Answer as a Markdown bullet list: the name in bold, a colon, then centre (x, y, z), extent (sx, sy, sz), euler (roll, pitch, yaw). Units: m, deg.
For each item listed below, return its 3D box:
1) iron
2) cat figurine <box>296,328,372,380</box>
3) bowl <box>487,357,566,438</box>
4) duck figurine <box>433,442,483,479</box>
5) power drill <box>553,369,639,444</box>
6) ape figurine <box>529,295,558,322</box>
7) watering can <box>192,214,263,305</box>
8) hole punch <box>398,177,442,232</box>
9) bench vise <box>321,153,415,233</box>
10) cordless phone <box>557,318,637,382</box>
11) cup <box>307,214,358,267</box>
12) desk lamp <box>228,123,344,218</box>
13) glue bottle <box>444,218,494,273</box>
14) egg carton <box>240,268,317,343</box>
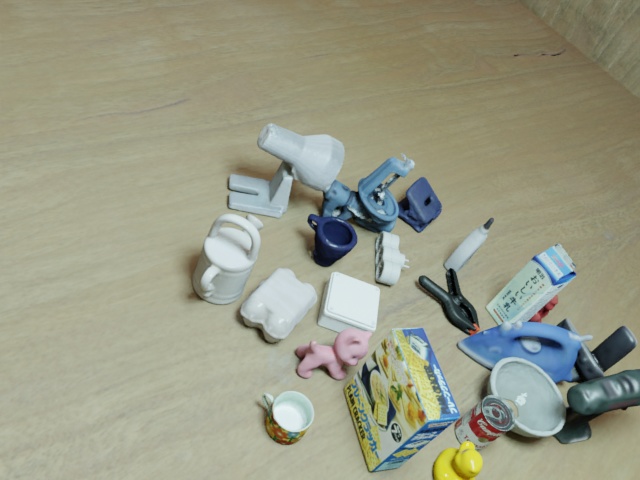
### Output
- **iron**: centre (0.437, 0.217, 1.211), extent (0.259, 0.141, 0.118), euler (15, 46, -14)
- **cat figurine**: centre (0.032, 0.198, 1.040), extent (0.128, 0.117, 0.067), euler (6, 48, -22)
- **bowl**: centre (0.397, 0.324, 1.142), extent (0.168, 0.074, 0.167), euler (14, 46, -15)
- **duck figurine**: centre (0.247, 0.399, 0.989), extent (0.077, 0.086, 0.104), euler (24, 44, -5)
- **power drill**: centre (0.555, 0.322, 1.127), extent (0.230, 0.208, 0.075), euler (0, 51, -27)
- **ape figurine**: centre (0.522, 0.155, 1.347), extent (0.078, 0.092, 0.076), euler (-3, 52, -28)
- **watering can**: centre (-0.164, 0.019, 1.049), extent (0.101, 0.194, 0.173), euler (16, 45, -13)
- **hole punch**: centre (0.256, -0.091, 1.436), extent (0.101, 0.091, 0.109), euler (39, 45, 10)
- **bench vise**: centre (0.106, -0.105, 1.280), extent (0.208, 0.219, 0.121), euler (1, 50, -26)
- **cordless phone**: centre (0.603, 0.221, 1.260), extent (0.094, 0.185, 0.147), euler (-4, 53, -29)
- **cup**: centre (0.011, 0.004, 1.223), extent (0.117, 0.095, 0.092), euler (36, 44, 7)
- **desk lamp**: centre (-0.075, -0.150, 1.234), extent (0.204, 0.213, 0.118), euler (9, 47, -20)
- **glue bottle**: centre (0.357, 0.007, 1.339), extent (0.037, 0.173, 0.078), euler (45, 46, 16)
- **egg carton**: centre (-0.077, 0.121, 1.090), extent (0.107, 0.069, 0.150), euler (35, 44, 7)
